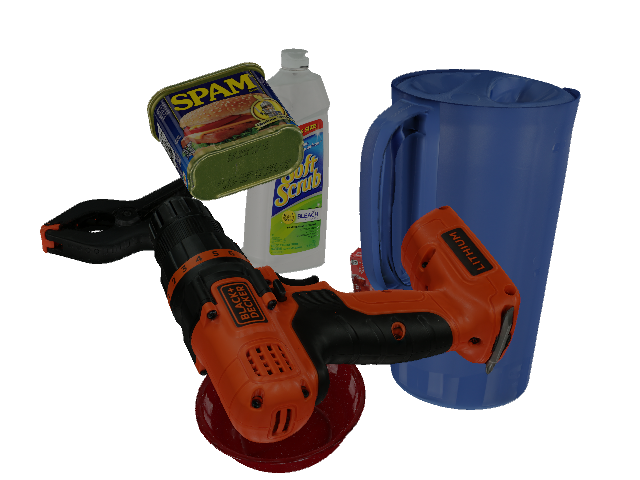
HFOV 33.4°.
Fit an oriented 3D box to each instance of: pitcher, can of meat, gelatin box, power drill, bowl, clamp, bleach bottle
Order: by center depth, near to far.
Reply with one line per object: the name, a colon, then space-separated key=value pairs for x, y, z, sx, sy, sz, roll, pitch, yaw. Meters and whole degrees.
power drill: x=0.005 y=0.028 z=0.622 sx=0.187 sy=0.057 sz=0.184 roll=-9 pitch=43 yaw=-22
pitcher: x=0.104 y=0.000 z=0.789 sx=0.149 sy=0.243 sz=0.145 roll=4 pitch=19 yaw=4
can of meat: x=-0.073 y=-0.085 z=0.840 sx=0.102 sy=0.084 sz=0.057 roll=-20 pitch=-39 yaw=-17
bowl: x=-0.035 y=0.167 z=1.015 sx=0.162 sy=0.055 sz=0.162 roll=-5 pitch=37 yaw=3
clamp: x=-0.181 y=-0.020 z=1.029 sx=0.171 sy=0.039 sz=0.120 roll=-1 pitch=34 yaw=-10
bleach bottle: x=-0.040 y=-0.091 z=1.217 sx=0.102 sy=0.251 sz=0.068 roll=-8 pitch=22 yaw=-26
gelatin box: x=0.077 y=0.057 z=1.335 sx=0.073 sy=0.089 sz=0.030 roll=10 pitch=31 yaw=25
